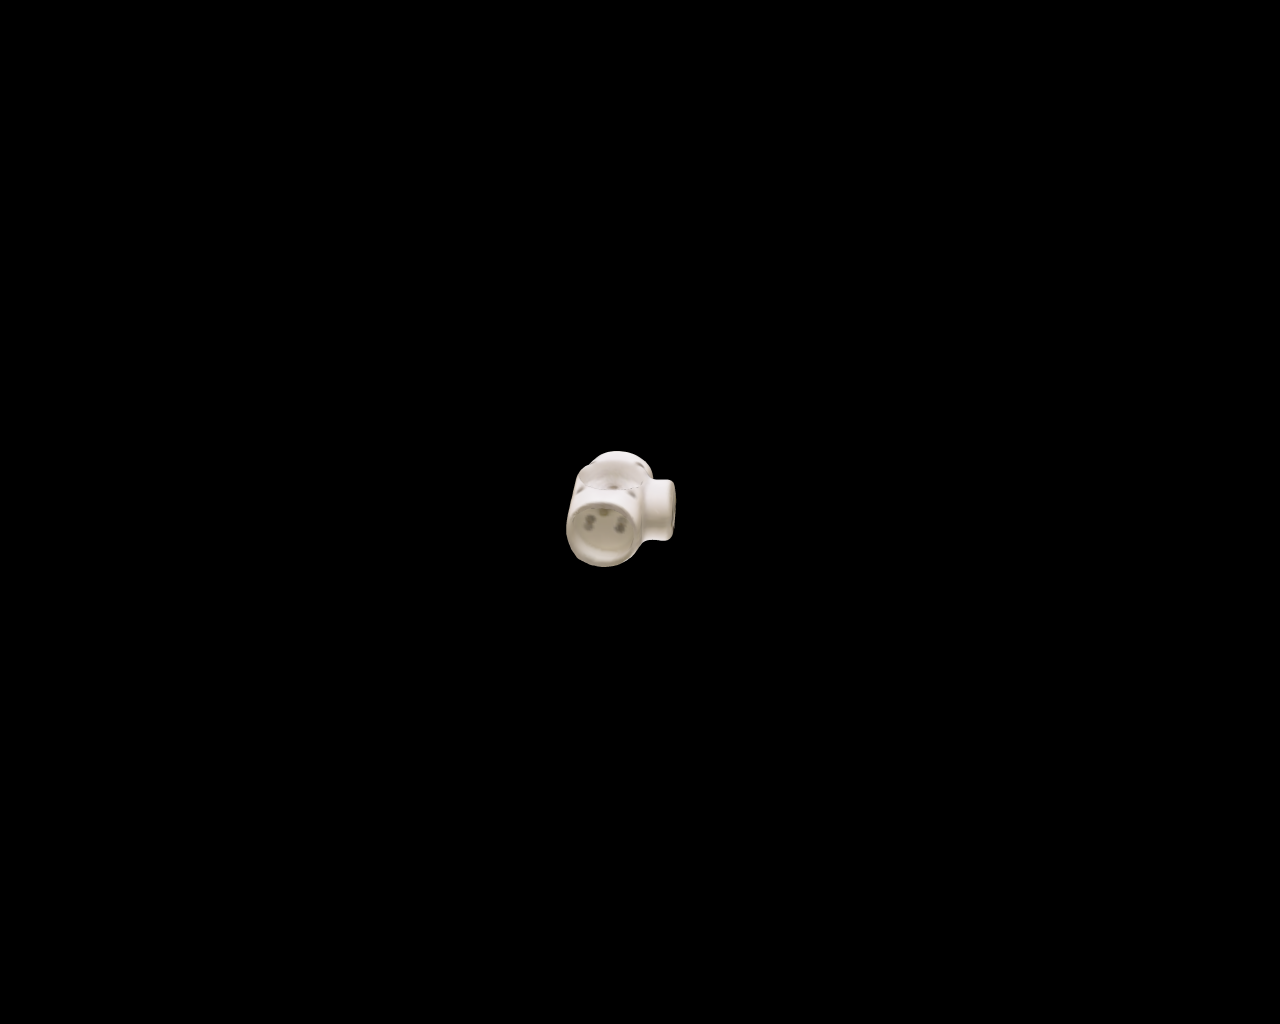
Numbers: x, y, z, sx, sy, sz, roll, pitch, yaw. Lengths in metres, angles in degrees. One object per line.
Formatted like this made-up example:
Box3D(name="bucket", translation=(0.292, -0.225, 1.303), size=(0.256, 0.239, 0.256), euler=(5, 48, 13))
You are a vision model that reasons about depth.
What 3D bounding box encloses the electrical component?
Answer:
Box3D(name="electrical component", translation=(0.001, -0.003, 0.650), size=(0.079, 0.044, 0.077), euler=(3, 26, 7))
